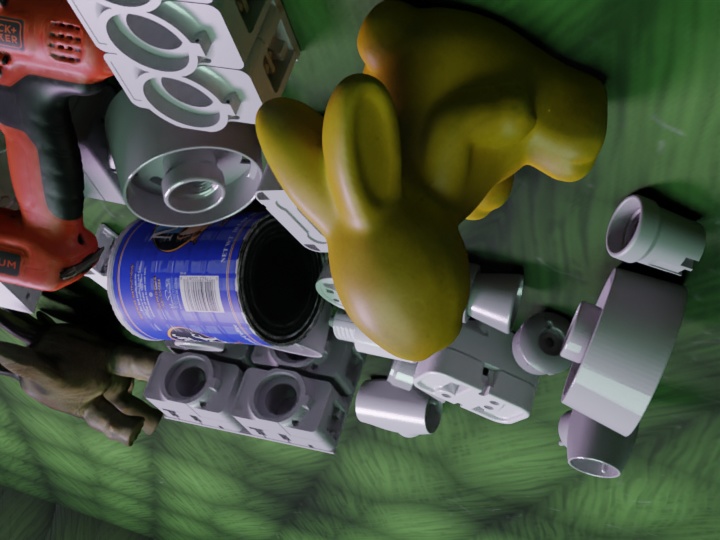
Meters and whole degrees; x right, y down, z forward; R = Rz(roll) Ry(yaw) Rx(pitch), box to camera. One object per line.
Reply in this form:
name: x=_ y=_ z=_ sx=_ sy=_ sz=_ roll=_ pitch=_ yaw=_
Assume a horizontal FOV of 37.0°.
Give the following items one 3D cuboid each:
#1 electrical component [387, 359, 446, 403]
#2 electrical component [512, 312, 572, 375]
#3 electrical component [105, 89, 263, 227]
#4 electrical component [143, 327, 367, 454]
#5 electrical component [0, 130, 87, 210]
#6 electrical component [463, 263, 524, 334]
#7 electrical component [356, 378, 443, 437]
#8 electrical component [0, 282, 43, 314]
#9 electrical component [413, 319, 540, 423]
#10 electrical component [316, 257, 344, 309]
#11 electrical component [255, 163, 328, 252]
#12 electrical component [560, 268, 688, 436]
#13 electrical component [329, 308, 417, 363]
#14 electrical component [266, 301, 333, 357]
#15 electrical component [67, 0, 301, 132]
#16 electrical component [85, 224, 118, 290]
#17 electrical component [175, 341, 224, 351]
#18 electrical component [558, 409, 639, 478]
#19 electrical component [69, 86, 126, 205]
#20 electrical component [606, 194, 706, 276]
electrical component: x=0.056 y=0.089 z=0.959 sx=0.055 sy=0.045 sz=0.045 roll=19 pitch=156 yaw=1
electrical component: x=0.139 y=0.061 z=0.842 sx=0.048 sy=0.048 sz=0.062 roll=22 pitch=163 yaw=-6
electrical component: x=-0.112 y=-0.074 z=0.698 sx=0.099 sy=0.064 sz=0.099 roll=-11 pitch=152 yaw=-6
electrical component: x=-0.101 y=0.097 z=1.017 sx=0.186 sy=0.105 sz=0.060 roll=8 pitch=154 yaw=24
electrical component: x=-0.260 y=-0.066 z=0.785 sx=0.109 sy=0.108 sz=0.056 roll=12 pitch=153 yaw=16
electrical component: x=0.088 y=0.019 z=0.787 sx=0.055 sy=0.045 sz=0.045 roll=13 pitch=155 yaw=14
electrical component: x=0.046 y=0.145 z=1.088 sx=0.077 sy=0.043 sz=0.079 roll=6 pitch=154 yaw=28
electrical component: x=-0.384 y=-0.018 z=1.035 sx=0.150 sy=0.061 sz=0.089 roll=11 pitch=155 yaw=18
electrical component: x=0.099 y=0.080 z=0.891 sx=0.095 sy=0.059 sz=0.054 roll=24 pitch=156 yaw=-12
electrical component: x=0.000 y=0.000 z=0.808 sx=0.055 sy=0.047 sz=0.055 roll=16 pitch=156 yaw=7
electrical component: x=0.002 y=-0.054 z=0.679 sx=0.113 sy=0.057 sz=0.078 roll=1 pitch=151 yaw=34
electrical component: x=0.170 y=0.050 z=0.723 sx=0.060 sy=0.108 sz=0.108 roll=22 pitch=157 yaw=9
electrical component: x=0.012 y=0.050 z=0.910 sx=0.081 sy=0.043 sz=0.043 roll=10 pitch=155 yaw=20
electrical component: x=-0.074 y=0.045 z=0.937 sx=0.099 sy=0.064 sz=0.099 roll=16 pitch=156 yaw=7
electrical component: x=-0.099 y=-0.142 z=0.561 sx=0.089 sy=0.061 sz=0.150 roll=11 pitch=155 yaw=18
electrical component: x=-0.202 y=-0.003 z=0.959 sx=0.064 sy=0.042 sz=0.081 roll=0 pitch=150 yaw=34
electrical component: x=-0.141 y=0.038 z=0.970 sx=0.044 sy=0.065 sz=0.044 roll=6 pitch=170 yaw=1
electrical component: x=0.195 y=0.134 z=0.912 sx=0.043 sy=0.077 sz=0.079 roll=27 pitch=155 yaw=-18
electrical component: x=-0.167 y=-0.085 z=0.750 sx=0.076 sy=0.047 sz=0.083 roll=12 pitch=155 yaw=16
electrical component: x=0.178 y=-0.020 z=0.647 sx=0.046 sy=0.040 sz=0.040 roll=19 pitch=157 yaw=-14
